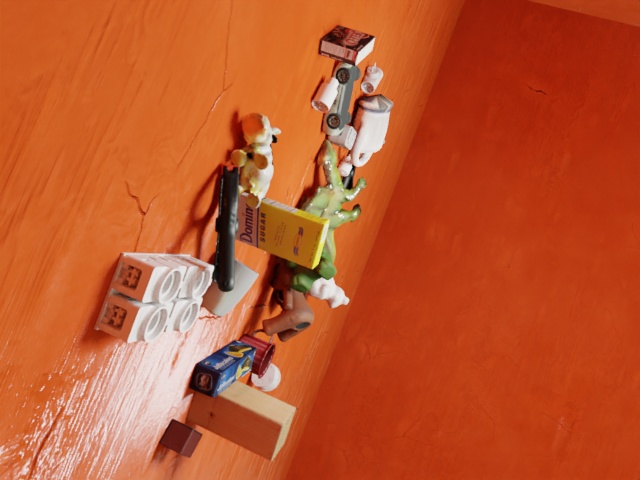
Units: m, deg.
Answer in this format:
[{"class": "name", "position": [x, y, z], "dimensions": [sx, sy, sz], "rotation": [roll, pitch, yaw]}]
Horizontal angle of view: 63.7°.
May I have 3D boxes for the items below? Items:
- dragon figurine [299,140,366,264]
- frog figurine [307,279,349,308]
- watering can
[{"class": "dragon figurine", "position": [0.004, -0.072, 1.432], "dimensions": [0.244, 0.123, 0.406], "rotation": [-7, 112, -53]}, {"class": "frog figurine", "position": [0.025, 0.163, 1.731], "dimensions": [0.137, 0.160, 0.122], "rotation": [-7, 115, -76]}, {"class": "watering can", "position": [0.169, -0.362, 1.657], "dimensions": [0.353, 0.104, 0.220], "rotation": [-47, 153, -59]}]
